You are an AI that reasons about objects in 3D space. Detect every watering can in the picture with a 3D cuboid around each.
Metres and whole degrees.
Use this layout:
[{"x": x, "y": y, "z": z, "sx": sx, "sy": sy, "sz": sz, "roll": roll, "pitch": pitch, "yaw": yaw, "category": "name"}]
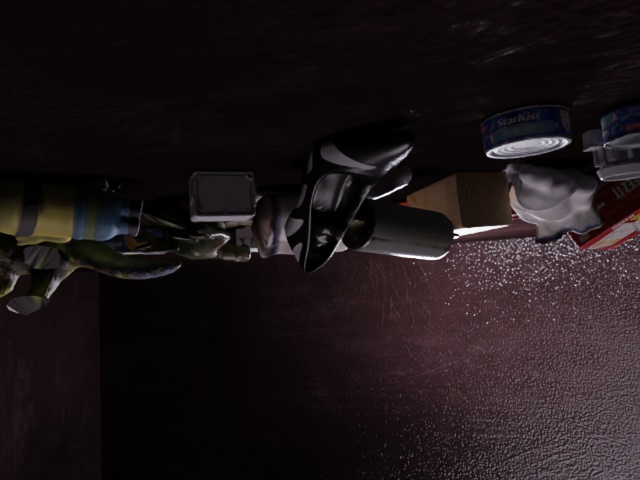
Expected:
[{"x": 0.003, "y": -0.043, "z": 0.851, "sx": 0.225, "sy": 0.105, "sz": 0.342, "roll": -3, "pitch": 162, "yaw": -14, "category": "watering can"}]

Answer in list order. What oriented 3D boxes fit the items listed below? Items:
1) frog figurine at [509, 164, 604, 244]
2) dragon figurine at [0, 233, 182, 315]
[{"x": 0.358, "y": -0.080, "z": 0.815, "sx": 0.157, "sy": 0.124, "sz": 0.137, "roll": 40, "pitch": 161, "yaw": -26, "category": "frog figurine"}, {"x": -0.413, "y": 0.001, "z": 0.804, "sx": 0.410, "sy": 0.120, "sz": 0.248, "roll": -1, "pitch": -151, "yaw": -7, "category": "dragon figurine"}]
